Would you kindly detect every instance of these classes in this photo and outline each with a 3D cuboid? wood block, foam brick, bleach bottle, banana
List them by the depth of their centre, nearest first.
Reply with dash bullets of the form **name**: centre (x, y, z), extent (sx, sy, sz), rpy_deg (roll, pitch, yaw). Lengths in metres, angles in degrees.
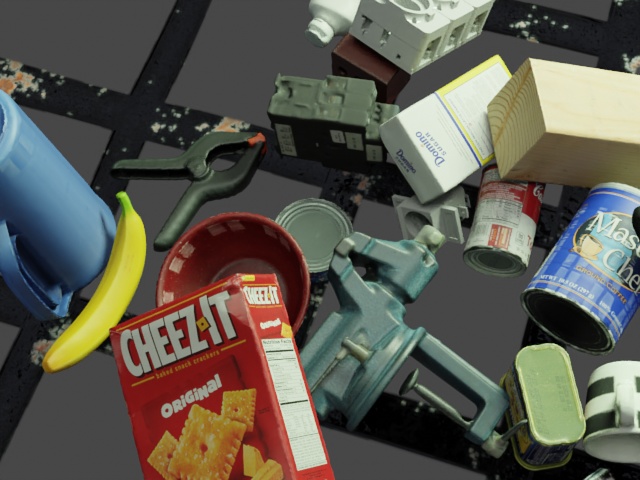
- **wood block**: centre (0.286, -0.112, 1.085), extent (0.205, 0.091, 0.090), rpy_deg (5, 61, -21)
- **banana**: centre (-0.222, 0.052, 1.095), extent (0.037, 0.069, 0.197), rpy_deg (3, 67, 47)
- **foam brick**: centre (0.057, -0.195, 1.197), extent (0.078, 0.053, 0.051), rpy_deg (33, 71, 17)
- **bleach bottle**: centre (0.077, -0.318, 1.248), extent (0.103, 0.068, 0.250), rpy_deg (34, 74, 18)

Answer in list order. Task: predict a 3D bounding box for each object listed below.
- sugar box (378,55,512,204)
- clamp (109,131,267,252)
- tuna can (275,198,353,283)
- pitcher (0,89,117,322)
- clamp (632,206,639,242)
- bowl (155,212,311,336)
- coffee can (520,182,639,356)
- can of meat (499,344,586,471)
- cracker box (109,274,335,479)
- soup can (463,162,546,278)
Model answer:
- **sugar box**: centre (0.147, -0.117, 1.112), extent (0.175, 0.048, 0.093), rpy_deg (-33, 92, -34)
- **clamp**: centre (-0.141, -0.075, 1.161), extent (0.171, 0.039, 0.120), rpy_deg (-36, 74, -17)
- **tuna can**: centre (-0.007, 0.001, 1.121), extent (0.086, 0.034, 0.086), rpy_deg (-1, 65, 2)
- **pitcher**: centre (-0.297, -0.036, 1.038), extent (0.149, 0.243, 0.145), rpy_deg (32, 74, 22)
- **clamp**: centre (0.353, 0.061, 1.023), extent (0.164, 0.036, 0.210), rpy_deg (6, 88, -33)
- **bowl**: centre (-0.081, 0.056, 1.077), extent (0.162, 0.055, 0.162), rpy_deg (-4, 75, 14)
- **coffee can**: centre (0.278, 0.028, 1.056), extent (0.103, 0.103, 0.140), rpy_deg (32, 71, 16)
- **can of meat**: centre (0.210, 0.157, 1.010), extent (0.057, 0.084, 0.102), rpy_deg (-8, 65, -3)
- **cracker box**: centre (-0.094, 0.156, 0.977), extent (0.164, 0.072, 0.214), rpy_deg (-23, 76, 27)
- **soup can**: centre (0.190, -0.020, 1.102), extent (0.068, 0.068, 0.102), rpy_deg (13, 67, 9)
